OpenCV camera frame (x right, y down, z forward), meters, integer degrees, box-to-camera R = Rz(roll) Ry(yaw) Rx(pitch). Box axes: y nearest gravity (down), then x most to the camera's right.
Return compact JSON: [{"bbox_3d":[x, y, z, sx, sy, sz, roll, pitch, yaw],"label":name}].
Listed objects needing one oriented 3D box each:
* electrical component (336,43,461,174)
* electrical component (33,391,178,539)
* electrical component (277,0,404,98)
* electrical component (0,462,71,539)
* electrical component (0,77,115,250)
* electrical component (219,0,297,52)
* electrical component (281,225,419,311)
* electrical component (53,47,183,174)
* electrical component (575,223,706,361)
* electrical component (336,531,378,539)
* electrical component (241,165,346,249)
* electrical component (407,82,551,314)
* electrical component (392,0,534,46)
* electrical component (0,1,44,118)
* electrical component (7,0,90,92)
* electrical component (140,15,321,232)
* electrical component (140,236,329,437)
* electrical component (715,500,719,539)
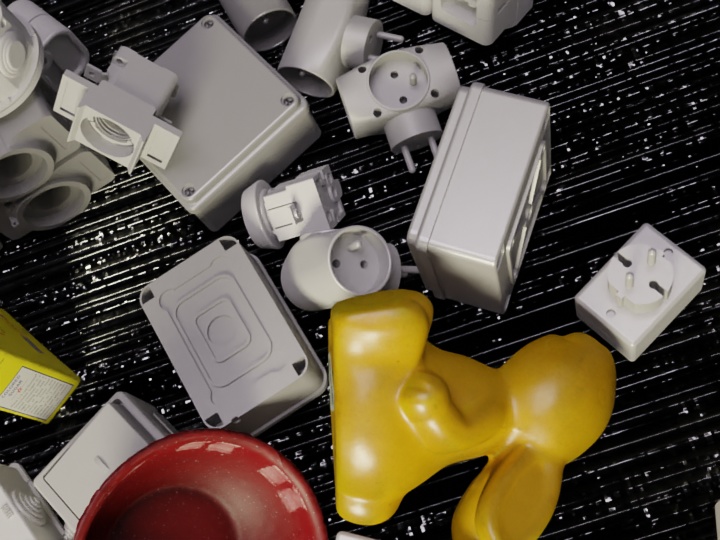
[{"bbox_3d":[0.032,-0.105,0.726,0.077,0.044,0.079,-19,80,0],"label":"electrical component"},{"bbox_3d":[-0.157,0.133,0.681,0.062,0.061,0.096,41,85,22],"label":"electrical component"},{"bbox_3d":[-0.009,-0.161,0.756,0.079,0.043,0.077,16,76,17],"label":"electrical component"},{"bbox_3d":[-0.242,0.181,0.691,0.100,0.048,0.099,-42,68,-3],"label":"electrical component"},{"bbox_3d":[-0.278,-0.052,0.748,0.186,0.105,0.060,-32,67,1],"label":"electrical component"},{"bbox_3d":[-0.066,-0.211,0.787,0.079,0.043,0.077,-30,68,1],"label":"electrical component"},{"bbox_3d":[0.000,0.000,0.688,0.079,0.077,0.044,1,80,-26],"label":"electrical component"},{"bbox_3d":[-0.151,-0.105,0.695,0.081,0.042,0.063,29,58,-10],"label":"electrical component"},{"bbox_3d":[0.166,0.008,0.640,0.065,0.076,0.047,-46,68,-4],"label":"electrical component"},{"bbox_3d":[0.022,0.180,0.608,0.083,0.075,0.047,13,75,6],"label":"electrical component"},{"bbox_3d":[-0.046,-0.041,0.719,0.055,0.066,0.048,-15,103,16],"label":"electrical component"},{"bbox_3d":[0.077,-0.041,0.661,0.056,0.108,0.108,16,76,15],"label":"electrical component"},{"bbox_3d":[0.052,-0.229,0.748,0.150,0.061,0.089,32,67,21],"label":"electrical component"},{"bbox_3d":[-0.248,-0.138,0.684,0.080,0.051,0.080,-4,70,12],"label":"electrical component"},{"bbox_3d":[-0.260,-0.150,0.805,0.059,0.053,0.095,37,83,21],"label":"electrical component"},{"bbox_3d":[-0.103,-0.103,0.751,0.109,0.056,0.108,-43,68,-4],"label":"electrical component"},{"bbox_3d":[-0.080,0.046,0.695,0.078,0.057,0.113,-33,68,1],"label":"electrical component"},{"bbox_3d":[0.241,0.136,0.565,0.108,0.108,0.060,-8,64,10],"label":"electrical component"}]
